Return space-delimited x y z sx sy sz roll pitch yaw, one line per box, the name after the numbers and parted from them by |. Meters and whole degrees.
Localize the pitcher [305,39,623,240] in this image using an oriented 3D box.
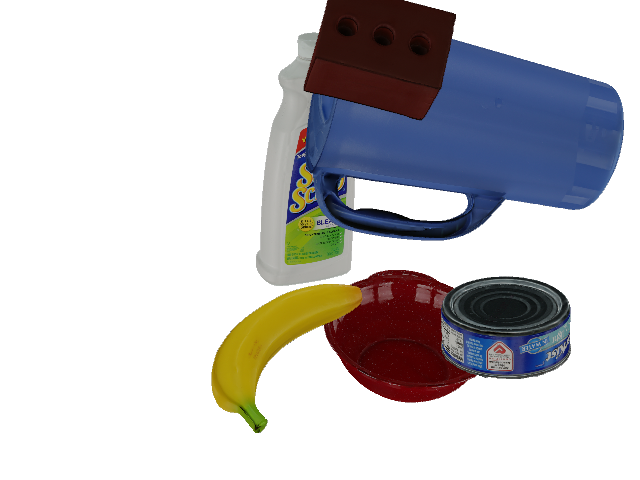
0.112 -0.087 0.865 0.242 0.149 0.145 11 41 -9 | pitcher

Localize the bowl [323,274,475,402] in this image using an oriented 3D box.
0.081 0.101 1.006 0.162 0.055 0.162 4 36 -3 | bowl

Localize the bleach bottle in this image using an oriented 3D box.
-0.016 -0.082 1.072 0.102 0.251 0.068 -9 28 -17 | bleach bottle

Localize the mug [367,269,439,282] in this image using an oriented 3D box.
0.109 0.090 1.274 0.117 0.081 0.093 0 22 -9 | mug

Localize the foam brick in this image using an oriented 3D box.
0.035 -0.113 0.641 0.078 0.053 0.051 13 -15 -2 | foam brick

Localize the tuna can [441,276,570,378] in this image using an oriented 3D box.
0.123 0.056 0.707 0.086 0.034 0.086 -4 23 1 | tuna can

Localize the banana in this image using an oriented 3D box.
-0.034 0.081 0.839 0.070 0.037 0.197 29 38 9 | banana
